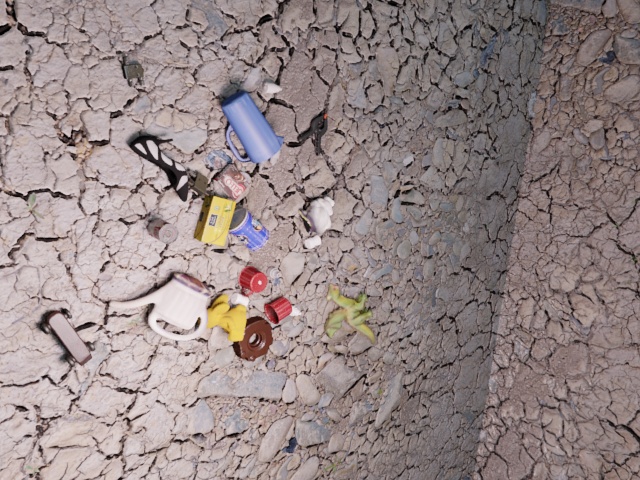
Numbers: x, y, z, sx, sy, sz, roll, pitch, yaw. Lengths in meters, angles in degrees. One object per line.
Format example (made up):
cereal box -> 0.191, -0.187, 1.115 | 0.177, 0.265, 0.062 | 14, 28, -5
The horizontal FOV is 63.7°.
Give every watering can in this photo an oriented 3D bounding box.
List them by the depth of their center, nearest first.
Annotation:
watering can -> -0.520, 0.213, 1.774 | 0.343, 0.104, 0.226 | 34, 78, -32

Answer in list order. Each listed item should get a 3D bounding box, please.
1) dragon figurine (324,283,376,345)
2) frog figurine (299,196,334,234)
dragon figurine -> 0.125, 0.368, 2.374 | 0.244, 0.123, 0.403 | -22, 113, -16
frog figurine -> 0.006, -0.107, 2.132 | 0.161, 0.122, 0.136 | -33, 101, -17
